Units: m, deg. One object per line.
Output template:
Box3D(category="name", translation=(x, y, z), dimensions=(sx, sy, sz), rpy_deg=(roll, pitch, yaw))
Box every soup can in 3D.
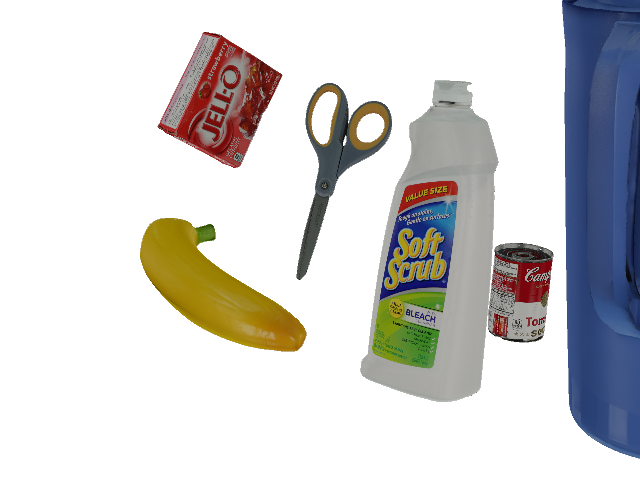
Box3D(category="soup can", translation=(0.234, 0.061, 1.256), dimensions=(0.068, 0.102, 0.068), rpy_deg=(3, 16, -1))

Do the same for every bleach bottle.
Box3D(category="bleach bottle", translation=(0.091, -0.003, 0.863), dimensions=(0.103, 0.251, 0.067), rpy_deg=(13, 15, 42))

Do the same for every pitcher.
Box3D(category="pitcher", translation=(0.183, -0.008, 0.552), dimensions=(0.149, 0.243, 0.145), rpy_deg=(-4, 18, -8))

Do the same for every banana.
Box3D(category="banana", translation=(-0.074, 0.021, 0.680), dimensions=(0.069, 0.037, 0.198), rpy_deg=(-8, 24, -20))

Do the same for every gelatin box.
Box3D(category="gelatin box", translation=(-0.081, -0.114, 0.872), dimensions=(0.073, 0.089, 0.030), rpy_deg=(26, -1, -43))

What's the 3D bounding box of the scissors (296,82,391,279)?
Box3D(category="scissors", translation=(0.024, -0.060, 1.062), dimensions=(0.096, 0.202, 0.016), rpy_deg=(-1, -13, 3))
